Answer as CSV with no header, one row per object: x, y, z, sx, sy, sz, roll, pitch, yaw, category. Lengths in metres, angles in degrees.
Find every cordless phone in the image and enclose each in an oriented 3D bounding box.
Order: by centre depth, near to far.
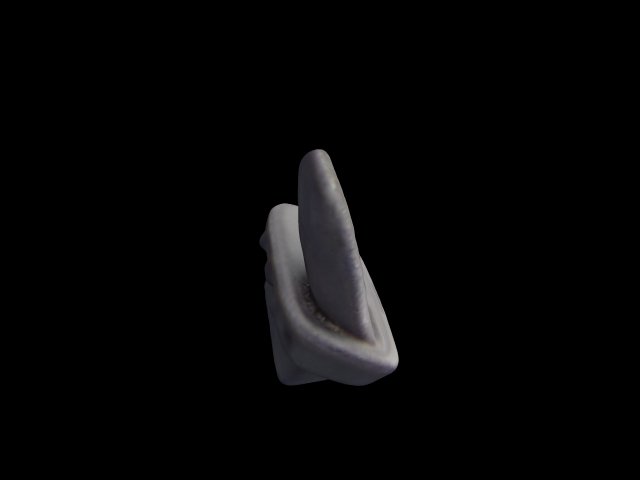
0.004,0.001,0.400,0.094,0.185,0.147,-10,43,-10,cordless phone
